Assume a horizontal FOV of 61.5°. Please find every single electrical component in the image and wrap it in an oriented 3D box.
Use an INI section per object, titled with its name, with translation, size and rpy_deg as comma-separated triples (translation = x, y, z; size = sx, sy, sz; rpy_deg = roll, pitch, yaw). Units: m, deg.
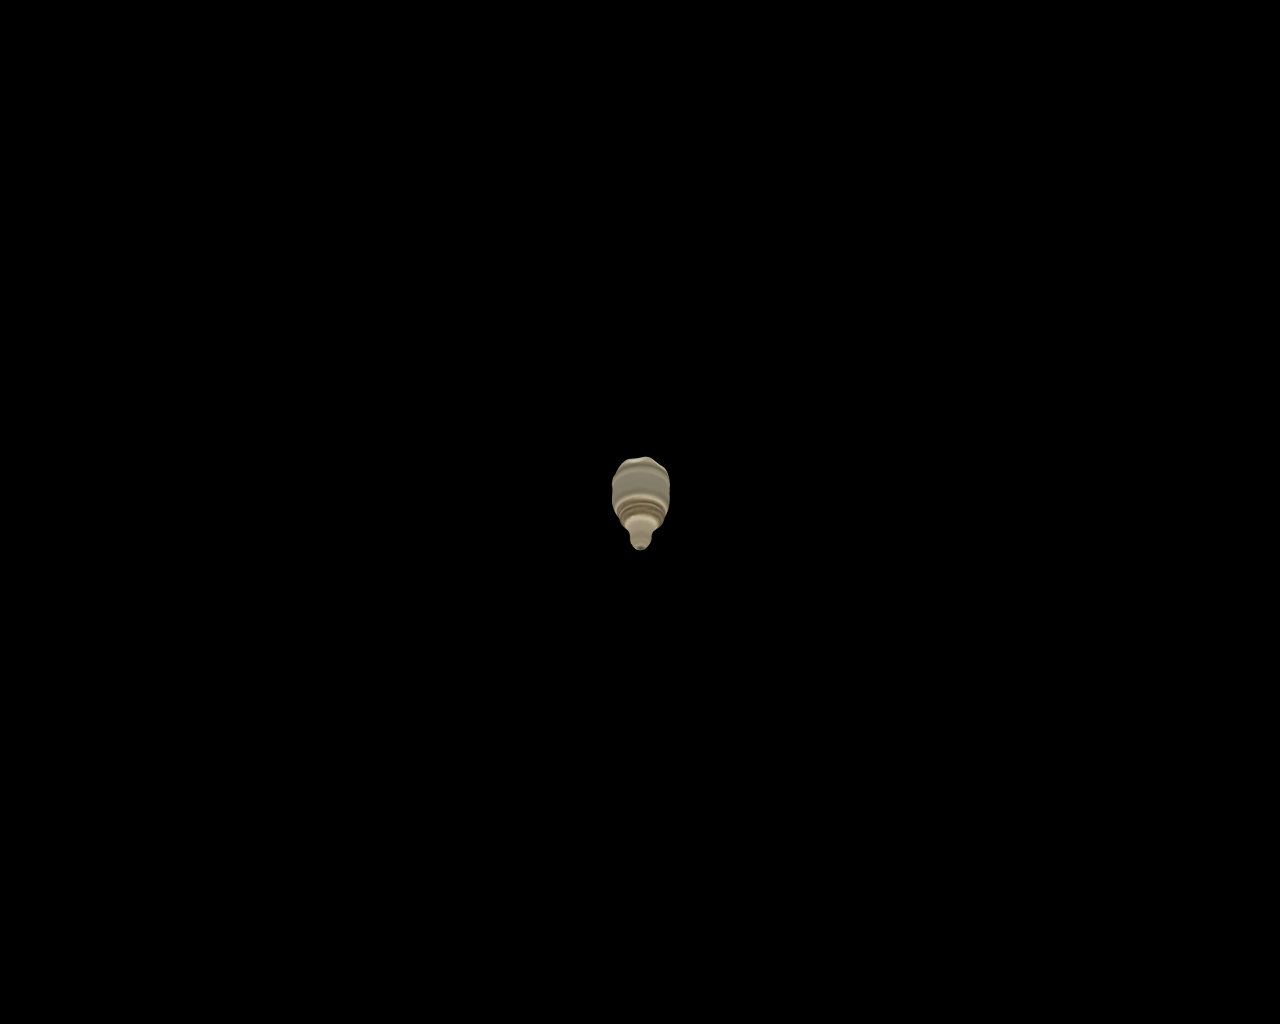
[electrical component]
translation = 0.001, -0.003, 0.650
size = 0.035, 0.061, 0.035
rpy_deg = 0, -37, 0
